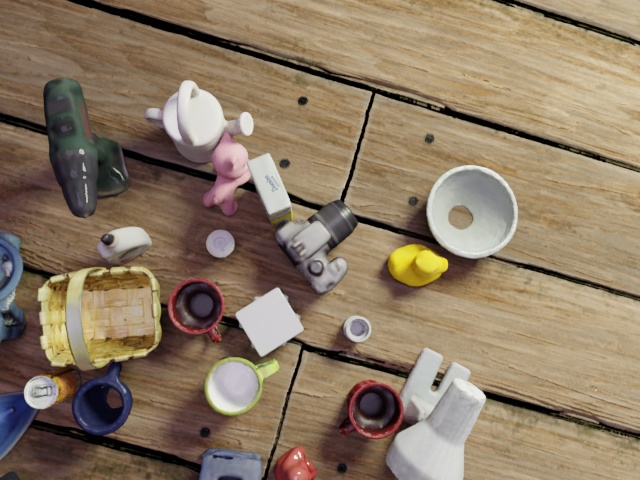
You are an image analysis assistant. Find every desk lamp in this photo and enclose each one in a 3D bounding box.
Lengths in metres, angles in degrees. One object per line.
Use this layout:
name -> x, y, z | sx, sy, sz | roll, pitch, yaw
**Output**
desk lamp -> 0.188, 0.293, 0.932 | 0.118, 0.213, 0.203 | 27, 83, -1

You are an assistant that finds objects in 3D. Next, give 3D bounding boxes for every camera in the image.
camera -> 0.009, 0.004, 1.001 | 0.137, 0.100, 0.143 | -39, 89, -7

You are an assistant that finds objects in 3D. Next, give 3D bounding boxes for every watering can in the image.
watering can -> -0.202, -0.202, 0.956 | 0.173, 0.194, 0.101 | -15, 86, -6

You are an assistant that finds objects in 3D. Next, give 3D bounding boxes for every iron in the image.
iron -> -0.575, 0.327, 0.901 | 0.258, 0.141, 0.118 | -35, 88, -7

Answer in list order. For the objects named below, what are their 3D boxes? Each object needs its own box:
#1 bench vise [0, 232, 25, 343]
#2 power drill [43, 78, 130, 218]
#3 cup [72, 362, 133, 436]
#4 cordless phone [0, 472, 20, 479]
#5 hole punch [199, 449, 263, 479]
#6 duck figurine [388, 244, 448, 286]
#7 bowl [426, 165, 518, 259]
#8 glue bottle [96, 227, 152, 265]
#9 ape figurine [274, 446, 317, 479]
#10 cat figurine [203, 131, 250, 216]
bench vise -> -0.523, 0.083, 0.889 | 0.121, 0.219, 0.207 | -17, 86, -6
power drill -> -0.377, -0.133, 0.928 | 0.075, 0.208, 0.230 | -16, 86, -6
cup -> -0.346, 0.255, 0.950 | 0.091, 0.095, 0.118 | 16, 83, -3
cordless phone -> -0.528, 0.446, 0.872 | 0.147, 0.185, 0.094 | -41, 89, -7
hole punch -> -0.153, 0.406, 0.954 | 0.108, 0.091, 0.101 | 7, 84, -4
duck figurine -> 0.177, 0.043, 1.019 | 0.104, 0.086, 0.077 | 4, 84, -4
bowl -> 0.266, -0.047, 1.041 | 0.167, 0.074, 0.167 | 0, 84, -5
glue bottle -> -0.329, 0.006, 0.936 | 0.078, 0.173, 0.037 | -36, 88, -7
ape figurine -> -0.039, 0.392, 0.964 | 0.076, 0.092, 0.078 | 4, 84, -4
cat figurine -> -0.161, -0.115, 0.990 | 0.067, 0.117, 0.128 | 19, 83, -2
